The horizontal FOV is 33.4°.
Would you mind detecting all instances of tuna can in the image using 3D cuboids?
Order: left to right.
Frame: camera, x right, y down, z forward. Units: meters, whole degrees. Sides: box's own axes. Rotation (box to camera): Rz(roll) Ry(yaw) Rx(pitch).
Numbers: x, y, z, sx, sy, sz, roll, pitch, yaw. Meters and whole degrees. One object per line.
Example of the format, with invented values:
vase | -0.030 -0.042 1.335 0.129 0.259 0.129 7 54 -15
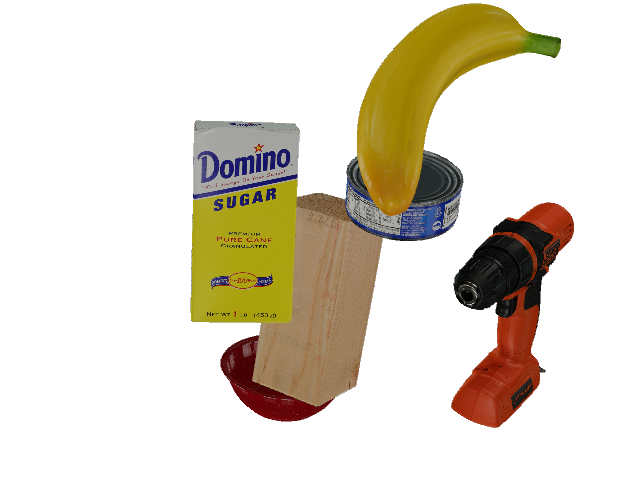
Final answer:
tuna can | 0.061 -0.035 0.789 0.086 0.034 0.086 2 32 -2

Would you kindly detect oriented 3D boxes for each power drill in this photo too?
power drill | 0.166 0.073 0.965 0.057 0.188 0.184 23 33 29

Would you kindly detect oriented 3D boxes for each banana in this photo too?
banana | 0.065 -0.086 0.587 0.070 0.037 0.197 27 49 22

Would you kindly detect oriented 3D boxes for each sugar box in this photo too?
sugar box | -0.068 -0.016 0.948 0.093 0.176 0.048 0 15 -7

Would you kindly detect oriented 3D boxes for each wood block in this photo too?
wood block | -0.002 0.061 1.165 0.090 0.206 0.090 17 17 27

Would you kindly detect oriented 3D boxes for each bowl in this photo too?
bowl | -0.043 0.176 1.316 0.162 0.055 0.162 4 23 -2
